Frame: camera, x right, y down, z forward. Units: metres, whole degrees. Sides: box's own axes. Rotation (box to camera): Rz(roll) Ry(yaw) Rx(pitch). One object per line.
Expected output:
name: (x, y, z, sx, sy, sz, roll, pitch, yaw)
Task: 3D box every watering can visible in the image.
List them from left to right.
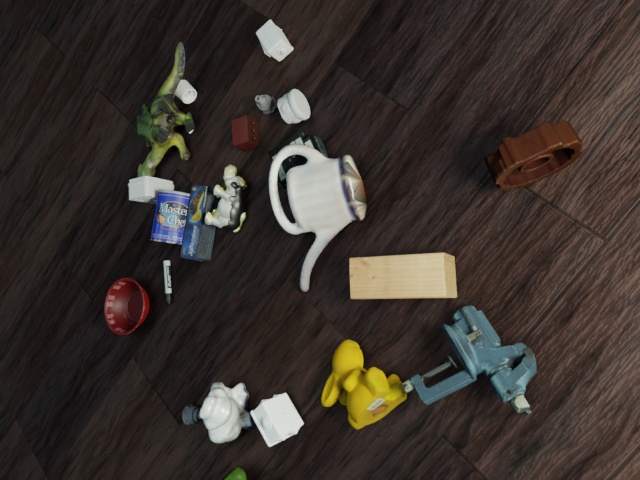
watering can: (0.004, -0.060, 1.200, 0.223, 0.105, 0.346, -12, 97, 17)

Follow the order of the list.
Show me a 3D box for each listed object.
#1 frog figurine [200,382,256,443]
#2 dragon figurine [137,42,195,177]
frog figurine: (-0.241, 0.410, 1.217, 0.122, 0.159, 0.138, -5, 80, 29)
dragon figurine: (-0.476, -0.357, 1.498, 0.243, 0.122, 0.409, 10, 94, 41)
